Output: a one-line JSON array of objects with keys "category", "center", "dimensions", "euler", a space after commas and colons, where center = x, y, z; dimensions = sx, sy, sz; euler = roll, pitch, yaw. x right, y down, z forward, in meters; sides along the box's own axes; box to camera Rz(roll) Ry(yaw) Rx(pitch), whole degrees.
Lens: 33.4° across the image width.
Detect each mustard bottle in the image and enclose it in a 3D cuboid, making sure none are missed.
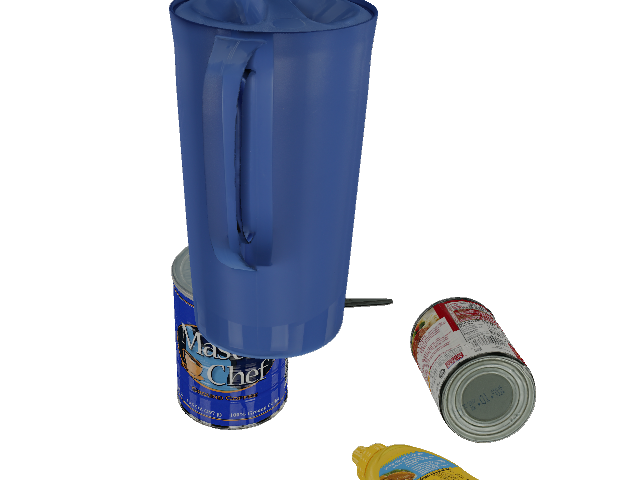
[{"category": "mustard bottle", "center": [0.096, 0.233, 0.971], "dimensions": [0.096, 0.058, 0.192], "euler": [-15, 24, -36]}]

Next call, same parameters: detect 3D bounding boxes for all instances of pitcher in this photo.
[{"category": "pitcher", "center": [-0.037, -0.041, 0.719], "dimensions": [0.149, 0.243, 0.145], "euler": [-13, 28, -29]}]

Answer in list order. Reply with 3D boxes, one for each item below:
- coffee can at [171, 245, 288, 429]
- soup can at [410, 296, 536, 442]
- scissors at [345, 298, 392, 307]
[{"category": "coffee can", "center": [-0.078, 0.081, 0.943], "dimensions": [0.103, 0.140, 0.103], "euler": [2, 33, -1]}, {"category": "soup can", "center": [0.106, 0.089, 0.753], "dimensions": [0.068, 0.068, 0.102], "euler": [0, 18, -7]}, {"category": "scissors", "center": [-0.017, 0.080, 1.193], "dimensions": [0.201, 0.016, 0.096], "euler": [5, 23, -1]}]
